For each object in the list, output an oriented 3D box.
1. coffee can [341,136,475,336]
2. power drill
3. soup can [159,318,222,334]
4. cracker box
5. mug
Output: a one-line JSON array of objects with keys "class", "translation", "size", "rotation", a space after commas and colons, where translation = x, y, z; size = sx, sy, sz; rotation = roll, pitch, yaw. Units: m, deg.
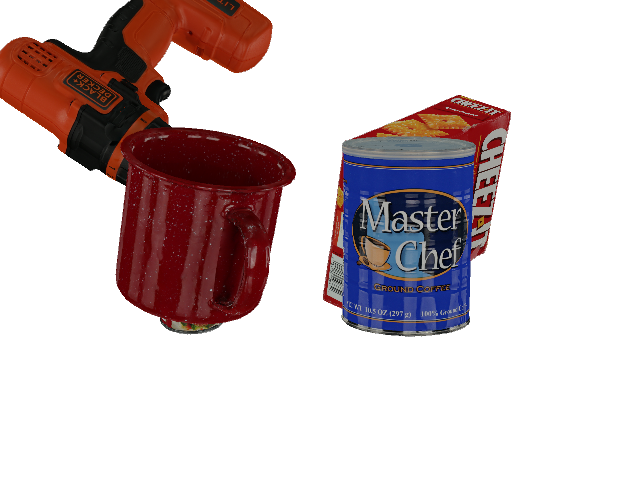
[{"class": "coffee can", "translation": [0.068, -0.007, 0.833], "size": [0.103, 0.140, 0.103], "rotation": [0, 11, 0]}, {"class": "power drill", "translation": [-0.107, -0.111, 0.750], "size": [0.184, 0.187, 0.057], "rotation": [35, -44, -1]}, {"class": "soup can", "translation": [-0.133, 0.036, 1.097], "size": [0.068, 0.102, 0.068], "rotation": [1, 23, 0]}, {"class": "cracker box", "translation": [0.098, -0.036, 1.030], "size": [0.072, 0.164, 0.213], "rotation": [23, 30, 30]}, {"class": "mug", "translation": [-0.059, -0.003, 0.566], "size": [0.093, 0.081, 0.117], "rotation": [-4, 27, -34]}]
